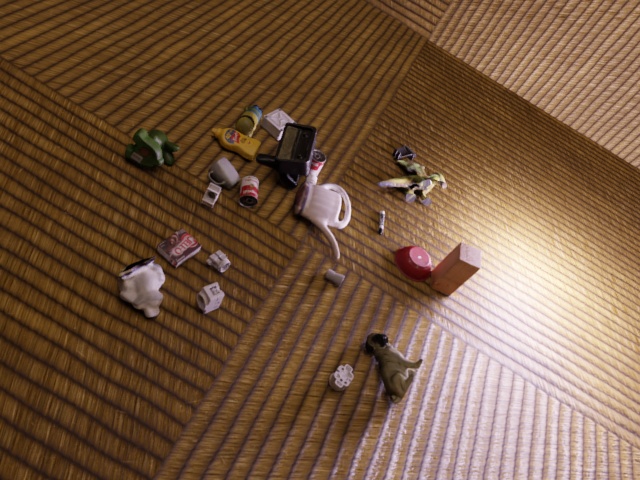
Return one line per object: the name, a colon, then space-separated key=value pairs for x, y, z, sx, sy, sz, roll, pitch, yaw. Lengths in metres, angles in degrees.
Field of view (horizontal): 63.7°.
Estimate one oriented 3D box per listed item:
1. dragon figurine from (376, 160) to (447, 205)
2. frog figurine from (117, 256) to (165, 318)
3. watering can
dragon figurine: x=0.405 y=-0.278 z=2.289 sx=0.409 sy=0.120 sz=0.248 roll=10 pitch=33 yaw=-21
frog figurine: x=-0.508 y=0.142 z=1.496 sx=0.139 sy=0.122 sz=0.158 roll=-38 pitch=112 yaw=-50
watering can: x=0.006 y=-0.097 z=1.918 sx=0.224 sy=0.102 sz=0.356 roll=19 pitch=48 yaw=-10
